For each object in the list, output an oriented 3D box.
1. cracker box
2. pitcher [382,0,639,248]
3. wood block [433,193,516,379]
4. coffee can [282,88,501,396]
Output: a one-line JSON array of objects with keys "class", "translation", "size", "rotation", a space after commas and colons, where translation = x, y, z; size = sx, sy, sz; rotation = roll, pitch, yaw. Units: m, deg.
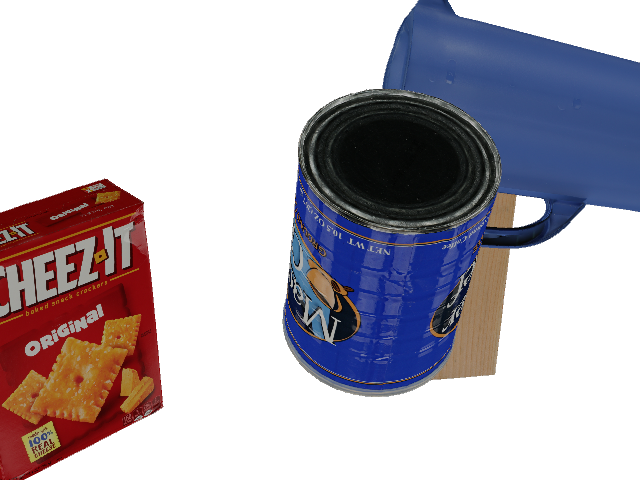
[{"class": "cracker box", "translation": [-0.220, 0.076, 0.893], "size": [0.163, 0.214, 0.072], "rotation": [-23, 35, -36]}, {"class": "pitcher", "translation": [0.164, -0.081, 0.812], "size": [0.242, 0.149, 0.145], "rotation": [11, 43, -4]}, {"class": "wood block", "translation": [0.115, 0.020, 0.970], "size": [0.090, 0.206, 0.090], "rotation": [-4, 34, -5]}, {"class": "coffee can", "translation": [0.034, 0.004, 0.581], "size": [0.102, 0.103, 0.140], "rotation": [0, -42, -6]}]
